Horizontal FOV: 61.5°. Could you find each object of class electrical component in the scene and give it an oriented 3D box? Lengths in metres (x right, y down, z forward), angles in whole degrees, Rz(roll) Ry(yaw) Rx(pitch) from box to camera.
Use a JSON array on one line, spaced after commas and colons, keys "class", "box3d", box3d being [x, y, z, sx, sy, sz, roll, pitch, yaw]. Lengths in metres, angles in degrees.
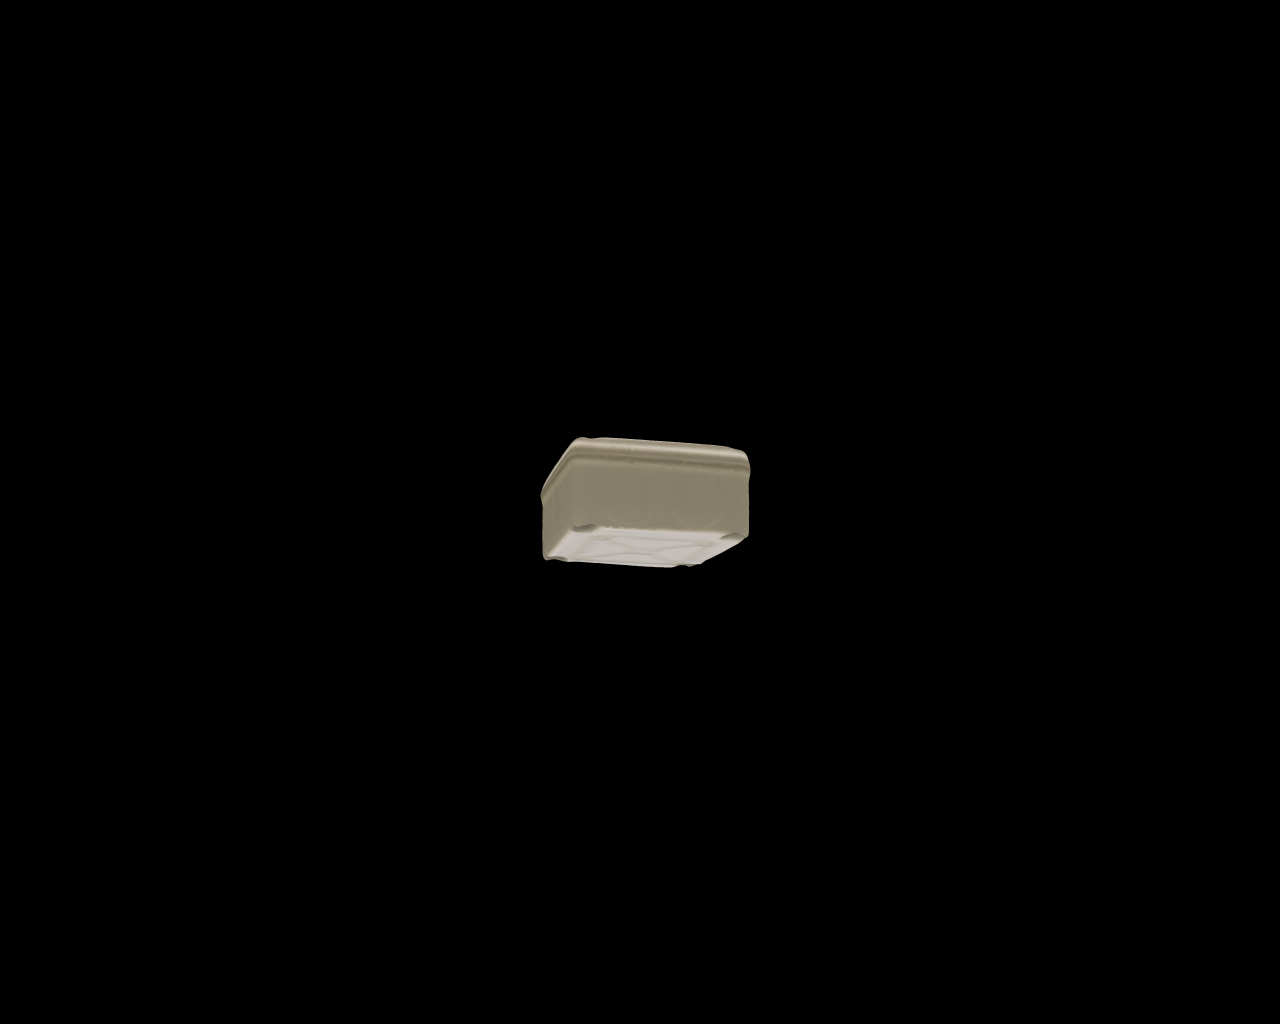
[{"class": "electrical component", "box3d": [0.001, -0.003, 0.650, 0.109, 0.056, 0.108, 4, -14, -15]}]
